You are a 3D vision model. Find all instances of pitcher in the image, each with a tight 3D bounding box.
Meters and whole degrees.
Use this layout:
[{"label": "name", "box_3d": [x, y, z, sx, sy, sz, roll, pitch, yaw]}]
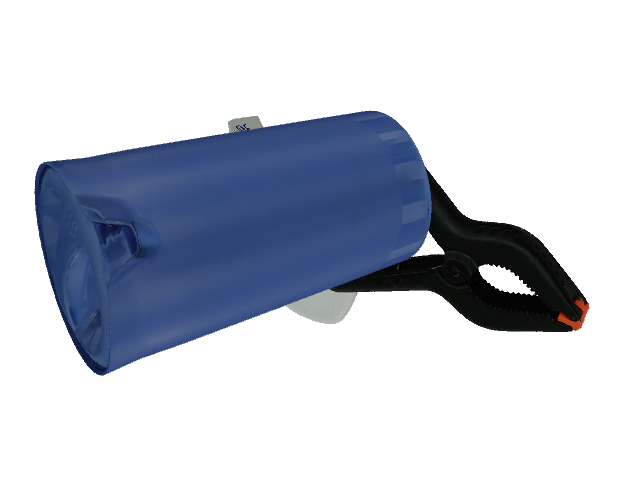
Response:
[{"label": "pitcher", "box_3d": [-0.058, -0.009, 0.704, 0.242, 0.145, 0.149, -16, 40, -26]}]

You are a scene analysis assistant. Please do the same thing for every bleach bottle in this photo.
[{"label": "bleach bottle", "box_3d": [0.026, -0.022, 1.034, 0.068, 0.103, 0.250, 23, 26, 0]}]

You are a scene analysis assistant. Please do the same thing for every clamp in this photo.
[{"label": "clamp", "box_3d": [0.105, 0.006, 0.809, 0.210, 0.165, 0.036, 20, 41, 15]}]

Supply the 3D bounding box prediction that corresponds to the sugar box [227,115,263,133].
[{"label": "sugar box", "box_3d": [-0.084, -0.056, 1.316, 0.048, 0.176, 0.093, -10, 25, -8]}]
